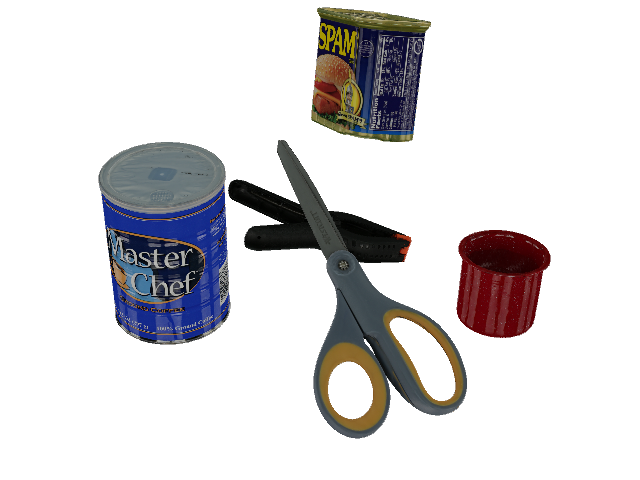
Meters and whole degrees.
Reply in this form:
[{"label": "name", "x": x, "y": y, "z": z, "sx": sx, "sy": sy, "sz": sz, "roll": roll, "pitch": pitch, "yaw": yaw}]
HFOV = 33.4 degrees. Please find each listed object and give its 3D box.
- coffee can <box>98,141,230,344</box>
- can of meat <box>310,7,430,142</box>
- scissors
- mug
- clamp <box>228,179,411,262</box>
[{"label": "coffee can", "x": -0.129, "y": 0.002, "z": 0.904, "sx": 0.103, "sy": 0.140, "sz": 0.103, "roll": 1, "pitch": 35, "yaw": -1}, {"label": "can of meat", "x": 0.033, "y": -0.121, "z": 0.770, "sx": 0.057, "sy": 0.084, "sz": 0.102, "roll": -1, "pitch": 16, "yaw": -22}, {"label": "scissors", "x": 0.003, "y": 0.033, "z": 0.639, "sx": 0.096, "sy": 0.202, "sz": 0.016, "roll": -37, "pitch": -19, "yaw": -15}, {"label": "mug", "x": 0.181, "y": 0.040, "z": 1.109, "sx": 0.093, "sy": 0.081, "sz": 0.117, "roll": -5, "pitch": 30, "yaw": -13}, {"label": "clamp", "x": 0.000, "y": -0.008, "z": 1.165, "sx": 0.210, "sy": 0.036, "sz": 0.164, "roll": 15, "pitch": 20, "yaw": -10}]
